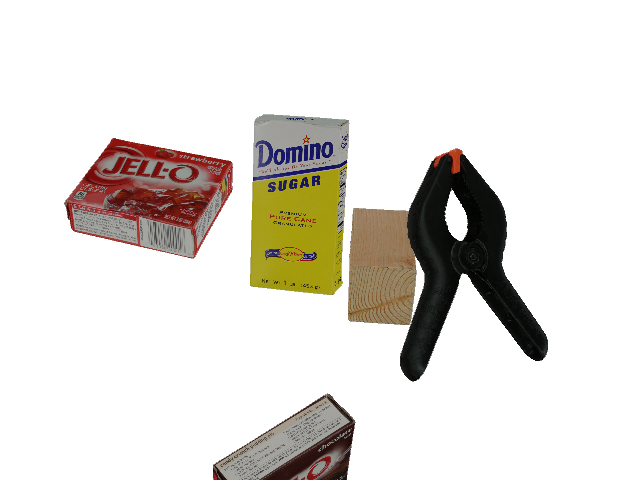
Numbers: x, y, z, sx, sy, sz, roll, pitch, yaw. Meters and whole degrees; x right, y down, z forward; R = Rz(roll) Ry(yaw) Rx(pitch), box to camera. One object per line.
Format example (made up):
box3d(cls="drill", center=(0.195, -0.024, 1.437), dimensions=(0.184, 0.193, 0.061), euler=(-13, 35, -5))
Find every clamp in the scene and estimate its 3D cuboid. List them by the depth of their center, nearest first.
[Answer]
box3d(cls="clamp", center=(0.097, 0.021, 0.790), dimensions=(0.120, 0.171, 0.039), euler=(-15, -4, -28))

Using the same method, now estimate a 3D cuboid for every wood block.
box3d(cls="wood block", center=(0.088, 0.034, 1.563), dimensions=(0.091, 0.090, 0.206), euler=(4, 25, 0))

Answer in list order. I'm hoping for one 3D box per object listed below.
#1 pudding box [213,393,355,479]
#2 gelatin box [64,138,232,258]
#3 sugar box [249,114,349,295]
box3d(cls="pudding box", center=(-0.029, 0.180, 0.823), dimensions=(0.113, 0.090, 0.039), euler=(-30, 57, -28))
box3d(cls="gelatin box", center=(-0.111, -0.030, 0.700), dimensions=(0.089, 0.030, 0.073), euler=(13, 42, 11))
box3d(cls="sugar box", center=(-0.022, -0.037, 1.090), dimensions=(0.093, 0.176, 0.048), euler=(5, 16, 13))
